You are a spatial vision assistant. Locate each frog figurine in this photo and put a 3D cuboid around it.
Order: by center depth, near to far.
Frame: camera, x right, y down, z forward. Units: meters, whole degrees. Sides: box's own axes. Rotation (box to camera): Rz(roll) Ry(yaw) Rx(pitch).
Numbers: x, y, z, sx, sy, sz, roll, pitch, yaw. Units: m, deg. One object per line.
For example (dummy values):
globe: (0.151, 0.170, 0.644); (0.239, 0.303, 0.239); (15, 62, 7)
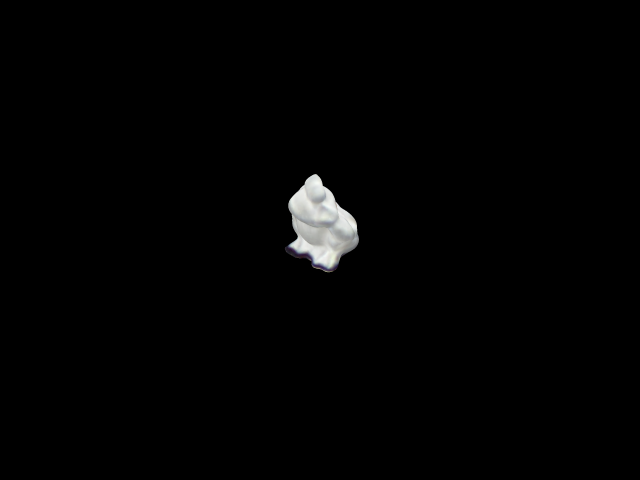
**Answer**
frog figurine: (0.003, -0.043, 0.850); (0.123, 0.156, 0.140); (-14, 33, -22)
